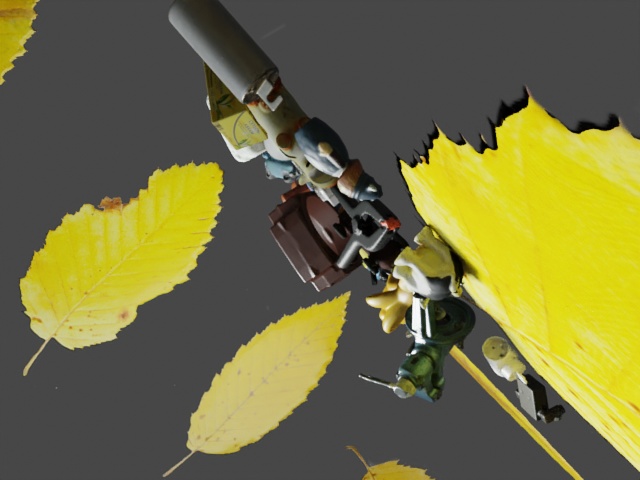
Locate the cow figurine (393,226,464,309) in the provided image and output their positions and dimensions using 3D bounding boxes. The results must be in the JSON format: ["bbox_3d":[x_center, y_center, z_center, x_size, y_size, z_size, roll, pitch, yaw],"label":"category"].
[{"bbox_3d":[0.159,0.053,0.766,0.098,0.068,0.167,41,170,18],"label":"cow figurine"}]

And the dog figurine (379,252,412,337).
[{"bbox_3d":[0.213,0.115,1.250,0.190,0.121,0.172,63,179,16],"label":"dog figurine"}]

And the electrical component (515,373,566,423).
[{"bbox_3d":[0.377,0.273,0.932,0.102,0.045,0.078,-145,42,-79],"label":"electrical component"}]

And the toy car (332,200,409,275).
[{"bbox_3d":[0.097,-0.007,1.064,0.053,0.089,0.202,43,-176,-39],"label":"toy car"}]

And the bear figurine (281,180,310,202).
[{"bbox_3d":[-0.048,-0.151,1.395,0.196,0.132,0.120,159,92,-85],"label":"bear figurine"}]

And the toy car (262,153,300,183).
[{"bbox_3d":[-0.069,-0.192,1.209,0.162,0.109,0.102,31,140,64],"label":"toy car"}]

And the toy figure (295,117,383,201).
[{"bbox_3d":[0.029,-0.112,0.794,0.154,0.058,0.064,47,-141,-5],"label":"toy figure"}]

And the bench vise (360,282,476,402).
[{"bbox_3d":[0.182,0.146,0.908,0.129,0.224,0.240,25,135,43],"label":"bench vise"}]

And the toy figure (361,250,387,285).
[{"bbox_3d":[0.151,0.044,1.450,0.180,0.082,0.089,54,171,31],"label":"toy figure"}]

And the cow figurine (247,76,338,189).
[{"bbox_3d":[-0.036,-0.163,0.878,0.195,0.085,0.127,52,-177,13],"label":"cow figurine"}]

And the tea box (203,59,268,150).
[{"bbox_3d":[-0.150,-0.258,0.947,0.098,0.068,0.169,47,-153,-64],"label":"tea box"}]

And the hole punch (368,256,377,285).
[{"bbox_3d":[0.162,0.048,1.338,0.142,0.092,0.115,31,-133,-81],"label":"hole punch"}]

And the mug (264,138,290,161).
[{"bbox_3d":[-0.076,-0.222,1.059,0.109,0.081,0.107,60,171,4],"label":"mug"}]

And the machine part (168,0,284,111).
[{"bbox_3d":[-0.143,-0.288,0.800,0.243,0.079,0.079,49,180,0],"label":"machine part"}]

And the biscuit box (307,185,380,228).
[{"bbox_3d":[0.052,-0.079,1.261,0.202,0.063,0.059,48,179,5],"label":"biscuit box"}]

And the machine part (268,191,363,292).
[{"bbox_3d":[-0.002,-0.003,1.145,0.201,0.087,0.201,55,-157,6],"label":"machine part"}]

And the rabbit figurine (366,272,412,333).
[{"bbox_3d":[0.174,0.105,1.075,0.122,0.162,0.173,61,164,11],"label":"rabbit figurine"}]
